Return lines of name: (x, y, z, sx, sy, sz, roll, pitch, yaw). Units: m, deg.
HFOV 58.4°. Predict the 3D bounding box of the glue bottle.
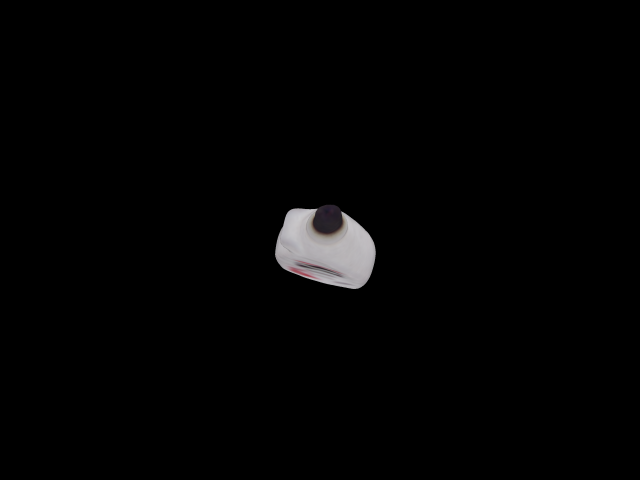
glue bottle: (0.004, 0.001, 0.400, 0.078, 0.173, 0.037, 11, 78, 3)
